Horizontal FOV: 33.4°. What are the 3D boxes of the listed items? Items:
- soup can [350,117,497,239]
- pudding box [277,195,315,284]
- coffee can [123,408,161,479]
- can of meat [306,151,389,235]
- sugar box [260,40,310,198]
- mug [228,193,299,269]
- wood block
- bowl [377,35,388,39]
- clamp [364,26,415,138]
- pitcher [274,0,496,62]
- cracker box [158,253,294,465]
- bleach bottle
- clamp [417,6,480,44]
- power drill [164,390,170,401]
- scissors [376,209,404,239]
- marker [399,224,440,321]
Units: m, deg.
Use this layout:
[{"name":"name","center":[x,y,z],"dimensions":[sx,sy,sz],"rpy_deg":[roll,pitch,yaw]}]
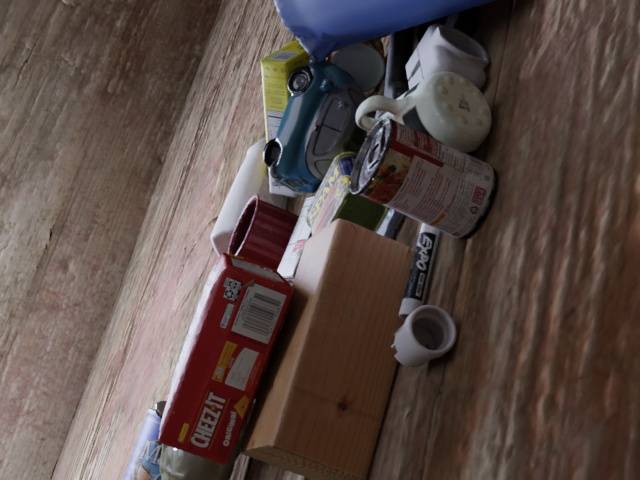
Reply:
[{"name":"soup can","center":[0.085,-0.050,0.872],"dimensions":[0.069,0.102,0.068],"rpy_deg":[-58,17,30]},{"name":"pudding box","center":[-0.008,0.002,1.250],"dimensions":[0.113,0.039,0.090],"rpy_deg":[-67,13,-9]},{"name":"coffee can","center":[-0.190,0.293,1.331],"dimensions":[0.140,0.102,0.103],"rpy_deg":[-70,15,-11]},{"name":"can of meat","center":[0.029,-0.029,1.130],"dimensions":[0.102,0.057,0.084],"rpy_deg":[-61,18,23]},{"name":"sugar box","center":[-0.028,-0.151,1.322],"dimensions":[0.093,0.048,0.176],"rpy_deg":[-39,-49,-49]},{"name":"mug","center":[-0.068,0.006,1.365],"dimensions":[0.117,0.081,0.093],"rpy_deg":[-55,19,38]},{"name":"wood block","center":[0.012,0.098,0.931],"dimensions":[0.090,0.090,0.206],"rpy_deg":[-34,35,64]},{"name":"bowl","center":[0.081,-0.292,1.276],"dimensions":[0.162,0.055,0.162],"rpy_deg":[-35,26,19]},{"name":"clamp","center":[0.074,-0.123,1.106],"dimensions":[0.210,0.036,0.165],"rpy_deg":[-89,9,-49]},{"name":"pitcher","center":[0.078,-0.276,1.034],"dimensions":[0.243,0.149,0.144],"rpy_deg":[-3,26,47]},{"name":"cracker box","center":[-0.091,0.101,1.000],"dimensions":[0.214,0.072,0.164],"rpy_deg":[-158,88,-83]},{"name":"bleach bottle","center":[-0.082,-0.059,1.521],"dimensions":[0.068,0.102,0.250],"rpy_deg":[-15,35,25]},{"name":"clamp","center":[0.145,-0.251,1.084],"dimensions":[0.120,0.039,0.171],"rpy_deg":[-20,55,62]},{"name":"power drill","center":[-0.142,0.155,1.404],"dimensions":[0.188,0.057,0.184],"rpy_deg":[-58,1,24]},{"name":"scissors","center":[0.071,-0.008,1.031],"dimensions":[0.202,0.016,0.096],"rpy_deg":[-57,19,33]},{"name":"marker","center":[0.091,0.013,0.923],"dimensions":[0.020,0.020,0.121],"rpy_deg":[-39,31,61]}]
